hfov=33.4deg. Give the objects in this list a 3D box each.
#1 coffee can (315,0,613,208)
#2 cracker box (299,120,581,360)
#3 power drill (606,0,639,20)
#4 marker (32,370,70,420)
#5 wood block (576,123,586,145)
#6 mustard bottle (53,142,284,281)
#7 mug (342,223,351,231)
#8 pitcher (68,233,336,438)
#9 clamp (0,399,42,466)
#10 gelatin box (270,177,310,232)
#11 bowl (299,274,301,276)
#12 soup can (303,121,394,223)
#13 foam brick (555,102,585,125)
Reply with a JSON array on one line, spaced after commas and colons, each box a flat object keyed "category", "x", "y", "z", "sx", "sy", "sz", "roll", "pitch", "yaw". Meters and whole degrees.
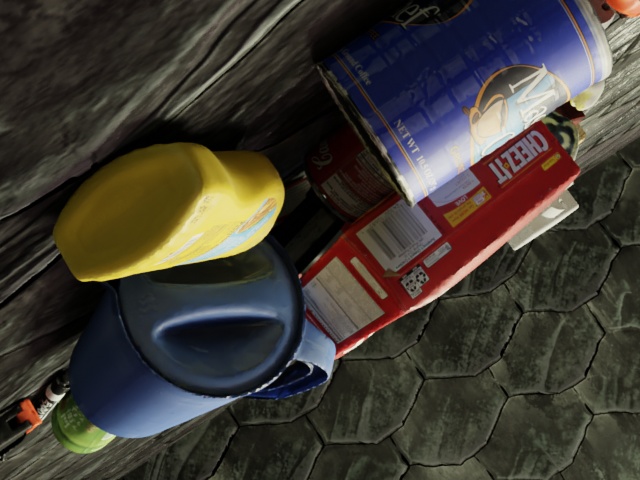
[{"category": "coffee can", "x": 0.083, "y": -0.100, "z": 0.626, "sx": 0.140, "sy": 0.103, "sz": 0.103, "roll": -34, "pitch": 172, "yaw": 2}, {"category": "cracker box", "x": 0.069, "y": 0.003, "z": 0.770, "sx": 0.164, "sy": 0.072, "sz": 0.214, "roll": -37, "pitch": 176, "yaw": -20}, {"category": "power drill", "x": 0.235, "y": -0.216, "z": 0.719, "sx": 0.185, "sy": 0.057, "sz": 0.187, "roll": -34, "pitch": 170, "yaw": 24}, {"category": "marker", "x": -0.265, "y": 0.156, "z": 1.040, "sx": 0.020, "sy": 0.020, "sz": 0.121, "roll": -27, "pitch": 169, "yaw": -41}, {"category": "wood block", "x": 0.197, "y": -0.092, "z": 1.151, "sx": 0.090, "sy": 0.091, "sz": 0.206, "roll": -33, "pitch": 171, "yaw": -11}, {"category": "mustard bottle", "x": -0.073, "y": -0.018, "z": 0.647, "sx": 0.096, "sy": 0.058, "sz": 0.191, "roll": -35, "pitch": 171, "yaw": 17}, {"category": "mug", "x": 0.069, "y": -0.044, "z": 0.955, "sx": 0.117, "sy": 0.093, "sz": 0.081, "roll": -47, "pitch": 161, "yaw": 30}, {"category": "pitcher", "x": -0.106, "y": 0.082, "z": 0.810, "sx": 0.144, "sy": 0.149, "sz": 0.243, "roll": -25, "pitch": 172, "yaw": -30}, {"category": "clamp", "x": -0.336, "y": 0.214, "z": 1.037, "sx": 0.172, "sy": 0.039, "sz": 0.120, "roll": -45, "pitch": 173, "yaw": 34}, {"category": "gelatin box", "x": -0.047, "y": -0.010, "z": 0.890, "sx": 0.089, "sy": 0.030, "sz": 0.073, "roll": -28, "pitch": 170, "yaw": -33}, {"category": "bowl", "x": -0.050, "y": 0.041, "z": 0.973, "sx": 0.162, "sy": 0.055, "sz": 0.162, "roll": -27, "pitch": -177, "yaw": 1}, {"category": "soup can", "x": 0.046, "y": -0.068, "z": 0.793, "sx": 0.102, "sy": 0.068, "sz": 0.068, "roll": -38, "pitch": 171, "yaw": 25}, {"category": "foam brick", "x": 0.201, "y": -0.129, "z": 1.004, "sx": 0.051, "sy": 0.078, "sz": 0.052, "roll": -39, "pitch": 168, "yaw": 34}]
